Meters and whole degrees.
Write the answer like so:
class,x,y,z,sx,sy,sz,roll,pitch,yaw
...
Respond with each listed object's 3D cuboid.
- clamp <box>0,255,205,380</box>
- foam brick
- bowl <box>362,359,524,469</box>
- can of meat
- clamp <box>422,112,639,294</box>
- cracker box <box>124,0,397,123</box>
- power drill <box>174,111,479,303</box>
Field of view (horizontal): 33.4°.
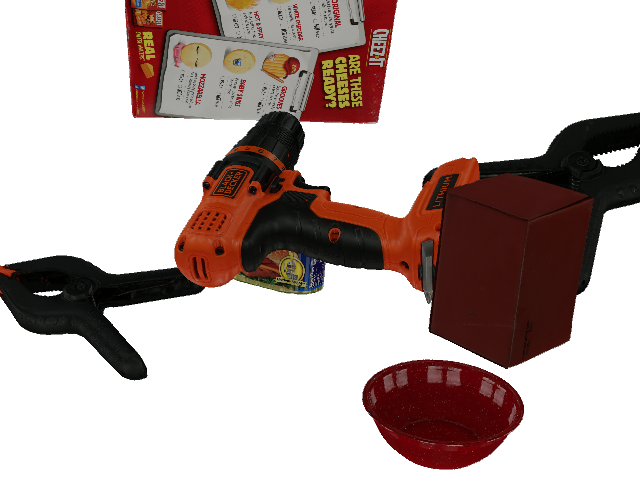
class,x,y,z,sx,sy,sz,roll,pitch,yaw
clamp,-0.180,0.044,0.862,0.172,0.039,0.120,20,39,21
foam brick,0.091,0.013,0.516,0.052,0.078,0.051,-16,30,-40
bowl,0.122,0.183,1.078,0.162,0.055,0.162,1,23,-1
can of meat,-0.042,0.003,1.085,0.102,0.084,0.057,13,18,27
clamp,0.210,-0.042,0.848,0.209,0.036,0.165,-25,49,-20
cracker box,-0.051,-0.180,0.881,0.213,0.072,0.164,0,-41,-6
power drill,0.012,-0.028,0.740,0.188,0.057,0.184,5,40,18
